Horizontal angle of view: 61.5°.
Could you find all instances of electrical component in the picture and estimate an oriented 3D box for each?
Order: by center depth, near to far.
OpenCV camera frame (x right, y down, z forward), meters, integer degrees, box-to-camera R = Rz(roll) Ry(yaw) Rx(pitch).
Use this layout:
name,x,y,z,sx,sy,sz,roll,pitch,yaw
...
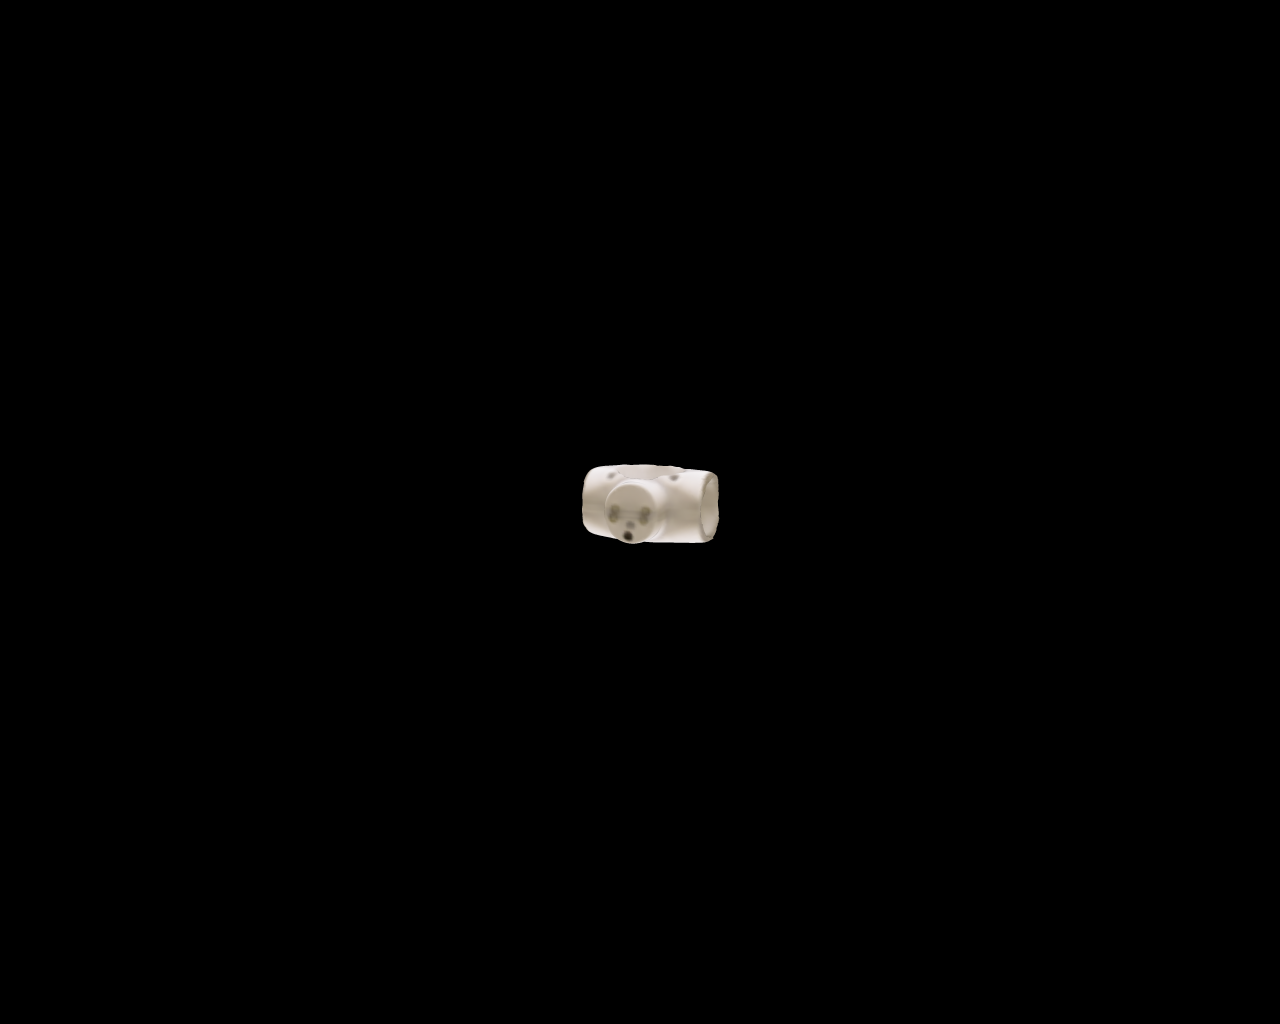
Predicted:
name,x,y,z,sx,sy,sz,roll,pitch,yaw
electrical component,0.001,-0.003,0.650,0.077,0.044,0.079,4,12,20
